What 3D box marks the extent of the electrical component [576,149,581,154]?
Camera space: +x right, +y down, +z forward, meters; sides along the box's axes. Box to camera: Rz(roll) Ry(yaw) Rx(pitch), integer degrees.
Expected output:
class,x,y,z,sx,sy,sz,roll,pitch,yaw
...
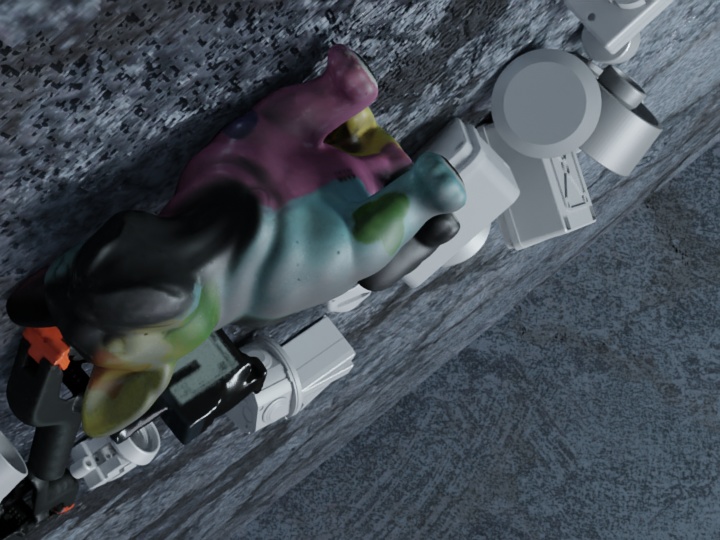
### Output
class,x,y,z,sx,sy,sz,roll,pitch,yaw
electrical component,0.217,-0.140,1.114,0.035,0.035,0.061,-41,166,11

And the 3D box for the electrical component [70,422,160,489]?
class,x,y,z,sx,sy,sz,roll,pitch,yaw
electrical component,-0.198,0.146,0.884,0.055,0.048,0.066,-35,171,20

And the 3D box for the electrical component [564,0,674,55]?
class,x,y,z,sx,sy,sz,roll,pitch,yaw
electrical component,0.185,-0.197,0.735,0.083,0.047,0.076,-42,169,17

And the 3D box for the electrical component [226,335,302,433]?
class,x,y,z,sx,sy,sz,roll,pitch,yaw
electrical component,-0.093,0.103,0.967,0.051,0.080,0.080,-25,163,-35

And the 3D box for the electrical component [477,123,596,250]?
class,x,y,z,sx,sy,sz,roll,pitch,yaw
electrical component,0.152,-0.080,0.927,0.056,0.108,0.109,-18,180,27

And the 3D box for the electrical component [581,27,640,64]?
class,x,y,z,sx,sy,sz,roll,pitch,yaw
electrical component,0.207,-0.187,0.869,0.040,0.040,0.078,-44,168,26

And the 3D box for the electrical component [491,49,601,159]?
class,x,y,z,sx,sy,sz,roll,pitch,yaw
electrical component,0.142,-0.124,0.810,0.080,0.080,0.051,-42,175,16

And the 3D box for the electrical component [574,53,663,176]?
class,x,y,z,sx,sy,sz,roll,pitch,yaw
electrical component,0.206,-0.137,0.906,0.060,0.108,0.108,-50,166,23

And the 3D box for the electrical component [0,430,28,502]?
class,x,y,z,sx,sy,sz,roll,pitch,yaw
electrical component,-0.249,0.137,0.678,0.077,0.043,0.079,-38,169,-7

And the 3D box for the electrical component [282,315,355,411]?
class,x,y,z,sx,sy,sz,roll,pitch,yaw
electrical component,-0.059,0.105,1.133,0.096,0.061,0.061,-34,168,-26

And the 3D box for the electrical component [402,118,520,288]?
class,x,y,z,sx,sy,sz,roll,pitch,yaw
electrical component,0.057,-0.052,0.811,0.113,0.057,0.078,-42,-162,16

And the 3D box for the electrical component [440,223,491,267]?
class,x,y,z,sx,sy,sz,roll,pitch,yaw
electrical component,0.069,-0.041,0.910,0.080,0.080,0.051,-38,174,-4

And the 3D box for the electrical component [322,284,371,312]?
class,x,y,z,sx,sy,sz,roll,pitch,yaw
electrical component,0.000,0.000,0.920,0.079,0.043,0.077,-23,167,-7
